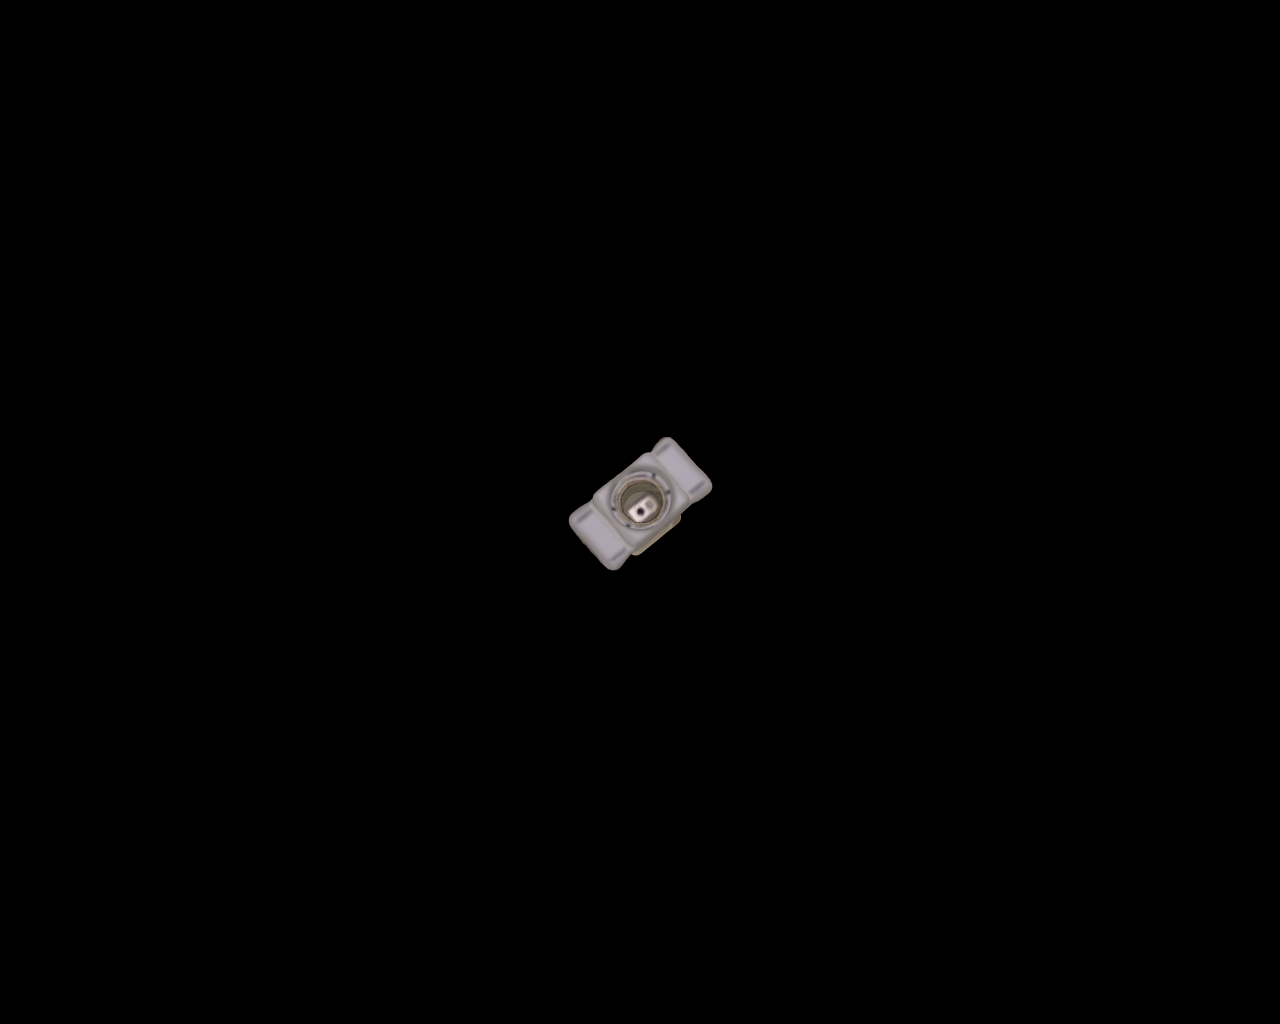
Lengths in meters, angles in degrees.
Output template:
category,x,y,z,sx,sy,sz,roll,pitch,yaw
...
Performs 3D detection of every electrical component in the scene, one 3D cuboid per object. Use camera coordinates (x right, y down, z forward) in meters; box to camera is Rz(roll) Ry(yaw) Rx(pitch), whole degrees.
category,x,y,z,sx,sy,sz,roll,pitch,yaw
electrical component,0.001,-0.003,0.650,0.081,0.042,0.063,-38,-9,-7
